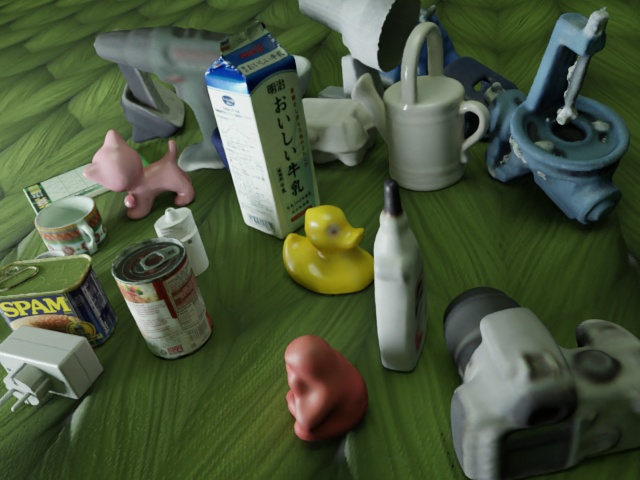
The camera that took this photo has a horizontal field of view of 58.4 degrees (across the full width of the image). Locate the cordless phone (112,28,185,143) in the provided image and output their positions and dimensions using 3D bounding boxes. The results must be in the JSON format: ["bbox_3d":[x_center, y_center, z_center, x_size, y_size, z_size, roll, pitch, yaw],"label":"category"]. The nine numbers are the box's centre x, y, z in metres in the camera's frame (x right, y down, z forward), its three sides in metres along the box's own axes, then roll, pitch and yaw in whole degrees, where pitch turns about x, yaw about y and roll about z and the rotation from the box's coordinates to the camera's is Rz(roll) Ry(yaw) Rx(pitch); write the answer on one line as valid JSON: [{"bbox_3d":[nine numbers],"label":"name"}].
[{"bbox_3d":[-0.298,-0.275,0.971,0.094,0.185,0.147,-14,36,-5],"label":"cordless phone"}]

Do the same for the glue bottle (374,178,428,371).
[{"bbox_3d":[0.065,0.026,0.477,0.037,0.173,0.078,2,38,17],"label":"glue bottle"}]

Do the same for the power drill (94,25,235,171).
[{"bbox_3d":[-0.188,-0.209,0.832,0.229,0.209,0.075,-5,36,8],"label":"power drill"}]

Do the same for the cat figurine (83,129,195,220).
[{"bbox_3d":[-0.245,-0.094,0.769,0.128,0.118,0.067,-20,37,-13],"label":"cat figurine"}]

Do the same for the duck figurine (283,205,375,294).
[{"bbox_3d":[0.006,0.002,0.600,0.104,0.086,0.078,11,41,28],"label":"duck figurine"}]

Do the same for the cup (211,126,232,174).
[{"bbox_3d":[-0.078,-0.113,0.771,0.117,0.095,0.091,-12,36,-1],"label":"cup"}]

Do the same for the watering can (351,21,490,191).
[{"bbox_3d":[0.121,-0.168,0.709,0.172,0.194,0.101,0,37,14],"label":"watering can"}]

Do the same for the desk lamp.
[{"bbox_3d":[0.051,-0.286,0.872,0.202,0.214,0.118,17,44,33],"label":"desk lamp"}]

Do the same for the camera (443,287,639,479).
[{"bbox_3d":[0.157,0.088,0.430,0.143,0.101,0.136,-12,36,-1],"label":"camera"}]

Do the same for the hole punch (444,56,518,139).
[{"bbox_3d":[0.227,-0.209,0.827,0.100,0.091,0.109,19,45,35],"label":"hole punch"}]

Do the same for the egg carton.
[{"bbox_3d":[0.007,-0.158,0.832,0.150,0.069,0.107,7,39,23],"label":"egg carton"}]

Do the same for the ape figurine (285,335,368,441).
[{"bbox_3d":[-0.003,0.110,0.450,0.076,0.092,0.078,3,38,19],"label":"ape figurine"}]

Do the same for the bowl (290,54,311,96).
[{"bbox_3d":[-0.092,-0.258,0.991,0.167,0.075,0.167,-7,36,5],"label":"bowl"}]

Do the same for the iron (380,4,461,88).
[{"bbox_3d":[0.137,-0.360,1.014,0.119,0.142,0.257,-24,38,-17],"label":"iron"}]

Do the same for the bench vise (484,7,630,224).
[{"bbox_3d":[0.240,-0.145,0.626,0.122,0.220,0.206,-31,40,-26],"label":"bench vise"}]
